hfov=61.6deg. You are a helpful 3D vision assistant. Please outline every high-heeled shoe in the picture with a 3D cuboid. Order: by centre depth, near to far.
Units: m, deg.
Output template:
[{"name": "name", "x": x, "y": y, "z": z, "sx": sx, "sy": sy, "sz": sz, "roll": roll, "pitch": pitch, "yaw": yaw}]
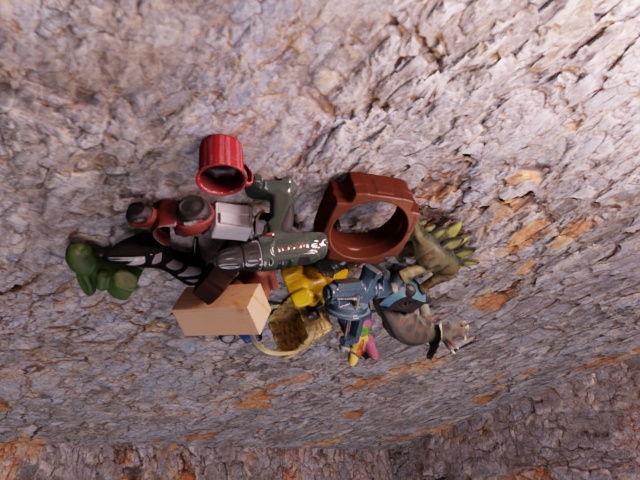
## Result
[{"name": "high-heeled shoe", "x": -0.379, "y": 0.062, "z": 1.245, "sx": 0.249, "sy": 0.086, "sz": 0.145, "roll": -8, "pitch": 129, "yaw": -34}]

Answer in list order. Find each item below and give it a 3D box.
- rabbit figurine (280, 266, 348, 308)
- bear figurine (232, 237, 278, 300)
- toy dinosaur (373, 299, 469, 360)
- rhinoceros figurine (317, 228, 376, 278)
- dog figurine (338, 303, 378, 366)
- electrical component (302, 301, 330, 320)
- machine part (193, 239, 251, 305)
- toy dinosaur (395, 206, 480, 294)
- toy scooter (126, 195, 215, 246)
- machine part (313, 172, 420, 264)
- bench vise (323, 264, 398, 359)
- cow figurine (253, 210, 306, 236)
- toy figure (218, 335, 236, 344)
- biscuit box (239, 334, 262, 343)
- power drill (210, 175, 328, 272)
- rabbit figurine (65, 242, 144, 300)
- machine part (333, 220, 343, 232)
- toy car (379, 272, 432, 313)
[{"name": "rabbit figurine", "x": -0.002, "y": 0.116, "z": 1.423, "sx": 0.173, "sy": 0.122, "sz": 0.162, "roll": -27, "pitch": 150, "yaw": -4}, {"name": "bear figurine", "x": -0.150, "y": 0.086, "z": 1.326, "sx": 0.120, "sy": 0.132, "sz": 0.195, "roll": 29, "pitch": 146, "yaw": -6}, {"name": "toy dinosaur", "x": 0.268, "y": 0.252, "z": 1.614, "sx": 0.404, "sy": 0.192, "sz": 0.131, "roll": 16, "pitch": 139, "yaw": -34}, {"name": "rhinoceros figurine", "x": 0.082, "y": 0.033, "z": 1.329, "sx": 0.190, "sy": 0.073, "sz": 0.112, "roll": -25, "pitch": 178, "yaw": 7}, {"name": "dog figurine", "x": 0.099, "y": 0.244, "z": 1.543, "sx": 0.108, "sy": 0.219, "sz": 0.191, "roll": -20, "pitch": 147, "yaw": 13}, {"name": "electrical component", "x": -0.020, "y": 0.179, "z": 1.522, "sx": 0.078, "sy": 0.102, "sz": 0.045, "roll": -27, "pitch": 156, "yaw": 16}, {"name": "machine part", "x": -0.225, "y": 0.063, "z": 1.235, "sx": 0.056, "sy": 0.179, "sz": 0.179, "roll": 35, "pitch": 134, "yaw": -13}, {"name": "toy dinosaur", "x": 0.288, "y": 0.030, "z": 1.358, "sx": 0.199, "sy": 0.105, "sz": 0.471, "roll": -29, "pitch": 152, "yaw": 19}, {"name": "toy scooter", "x": -0.311, "y": -0.034, "z": 1.150, "sx": 0.184, "sy": 0.075, "sz": 0.135, "roll": -3, "pitch": 148, "yaw": -2}, {"name": "machine part", "x": 0.098, "y": -0.046, "z": 1.173, "sx": 0.201, "sy": 0.087, "sz": 0.201, "roll": 6, "pitch": 131, "yaw": -19}, {"name": "bench vise", "x": 0.098, "y": 0.178, "z": 1.396, "sx": 0.223, "sy": 0.129, "sz": 0.240, "roll": -8, "pitch": 115, "yaw": -42}, {"name": "cow figurine", "x": -0.088, "y": -0.022, "z": 1.205, "sx": 0.068, "sy": 0.098, "sz": 0.167, "roll": -32, "pitch": 169, "yaw": 22}, {"name": "toy figure", "x": -0.288, "y": 0.269, "z": 1.653, "sx": 0.064, "sy": 0.058, "sz": 0.154, "roll": -39, "pitch": 156, "yaw": -26}, {"name": "biscuit box", "x": -0.226, "y": 0.248, "z": 1.624, "sx": 0.059, "sy": 0.063, "sz": 0.202, "roll": -9, "pitch": 148, "yaw": 5}, {"name": "power drill", "x": -0.106, "y": -0.032, "z": 1.075, "sx": 0.232, "sy": 0.207, "sz": 0.086, "roll": 0, "pitch": 141, "yaw": -17}, {"name": "rabbit figurine", "x": -0.508, "y": 0.060, "z": 1.253, "sx": 0.170, "sy": 0.121, "sz": 0.159, "roll": 30, "pitch": 142, "yaw": -19}, {"name": "machine part", "x": -0.003, "y": -0.004, "z": 1.297, "sx": 0.084, "sy": 0.039, "sz": 0.139, "roll": 21, "pitch": 140, "yaw": -29}, {"name": "toy car", "x": 0.236, "y": 0.140, "z": 1.512, "sx": 0.161, "sy": 0.103, "sz": 0.109, "roll": 14, "pitch": 138, "yaw": -39}]
